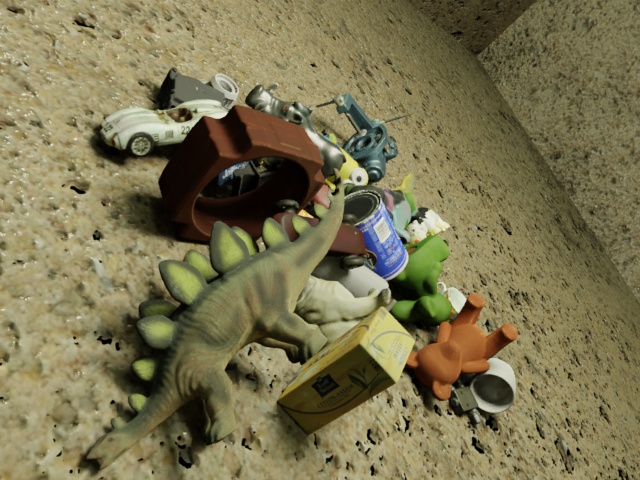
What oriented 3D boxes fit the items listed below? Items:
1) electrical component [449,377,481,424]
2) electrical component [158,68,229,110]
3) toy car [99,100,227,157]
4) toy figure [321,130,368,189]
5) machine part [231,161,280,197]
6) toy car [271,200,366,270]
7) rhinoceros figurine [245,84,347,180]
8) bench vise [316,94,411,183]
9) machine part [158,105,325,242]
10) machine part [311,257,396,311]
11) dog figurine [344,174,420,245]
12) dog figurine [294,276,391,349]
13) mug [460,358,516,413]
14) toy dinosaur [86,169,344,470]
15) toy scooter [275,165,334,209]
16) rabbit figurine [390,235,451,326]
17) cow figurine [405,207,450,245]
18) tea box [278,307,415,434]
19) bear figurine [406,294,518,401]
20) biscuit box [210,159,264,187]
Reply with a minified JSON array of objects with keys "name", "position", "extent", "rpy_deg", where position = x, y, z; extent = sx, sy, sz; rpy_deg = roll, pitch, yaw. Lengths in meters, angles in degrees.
[{"name":"electrical component","position":[0.261,0.294,0.986],"extent":[0.063,0.021,0.094],"rpy_deg":[5,53,-47]},{"name":"electrical component","position":[-0.210,-0.223,0.932],"extent":[0.134,0.058,0.115],"rpy_deg":[22,39,-33]},{"name":"toy car","position":[-0.226,-0.172,0.808],"extent":[0.202,0.056,0.074],"rpy_deg":[-16,42,-33]},{"name":"toy figure","position":[0.027,-0.167,1.139],"extent":[0.180,0.082,0.089],"rpy_deg":[39,34,-10]},{"name":"machine part","position":[-0.090,-0.099,0.901],"extent":[0.139,0.084,0.039],"rpy_deg":[-18,46,-36]},{"name":"toy car","position":[-0.002,-0.002,0.817],"extent":[0.202,0.053,0.089],"rpy_deg":[8,65,-48]},{"name":"rhinoceros figurine","position":[-0.043,-0.166,0.861],"extent":[0.190,0.112,0.073],"rpy_deg":[39,44,-17]},{"name":"bench vise","position":[0.106,-0.260,1.276],"extent":[0.240,0.129,0.224],"rpy_deg":[48,46,-34]},{"name":"machine part","position":[-0.111,-0.086,0.775],"extent":[0.201,0.201,0.087],"rpy_deg":[8,45,-46]},{"name":"machine part","position":[0.030,0.060,0.908],"extent":[0.243,0.079,0.079],"rpy_deg":[35,35,-22]},{"name":"dog figurine","position":[0.131,-0.079,1.124],"extent":[0.191,0.108,0.219],"rpy_deg":[43,39,-16]},{"name":"dog figurine","position":[-0.005,0.129,0.805],"extent":[0.191,0.121,0.172],"rpy_deg":[7,73,-7]},{"name":"mug","position":[0.330,0.272,1.052],"extent":[0.110,0.080,0.107],"rpy_deg":[19,18,21]},{"name":"toy dinosaur","position":[-0.084,0.074,0.647],"extent":[0.198,0.105,0.471],"rpy_deg":[50,54,0]},{"name":"toy scooter","position":[-0.045,-0.123,1.015],"extent":[0.135,0.075,0.184],"rpy_deg":[-5,58,-40]},{"name":"rabbit figurine","position":[0.206,0.097,1.047],"extent":[0.170,0.121,0.159],"rpy_deg":[61,35,-9]},{"name":"cow figurine","position":[0.231,-0.034,1.251],"extent":[0.098,0.068,0.167],"rpy_deg":[50,28,12]},{"name":"tea box","position":[0.034,0.172,0.707],"extent":[0.068,0.169,0.098],"rpy_deg":[48,34,-2]},{"name":"bear figurine","position":[0.247,0.193,0.969],"extent":[0.196,0.132,0.120],"rpy_deg":[-9,48,-49]},{"name":"biscuit box","position":[-0.131,-0.156,0.914],"extent":[0.063,0.059,0.203],"rpy_deg":[25,36,20]}]
